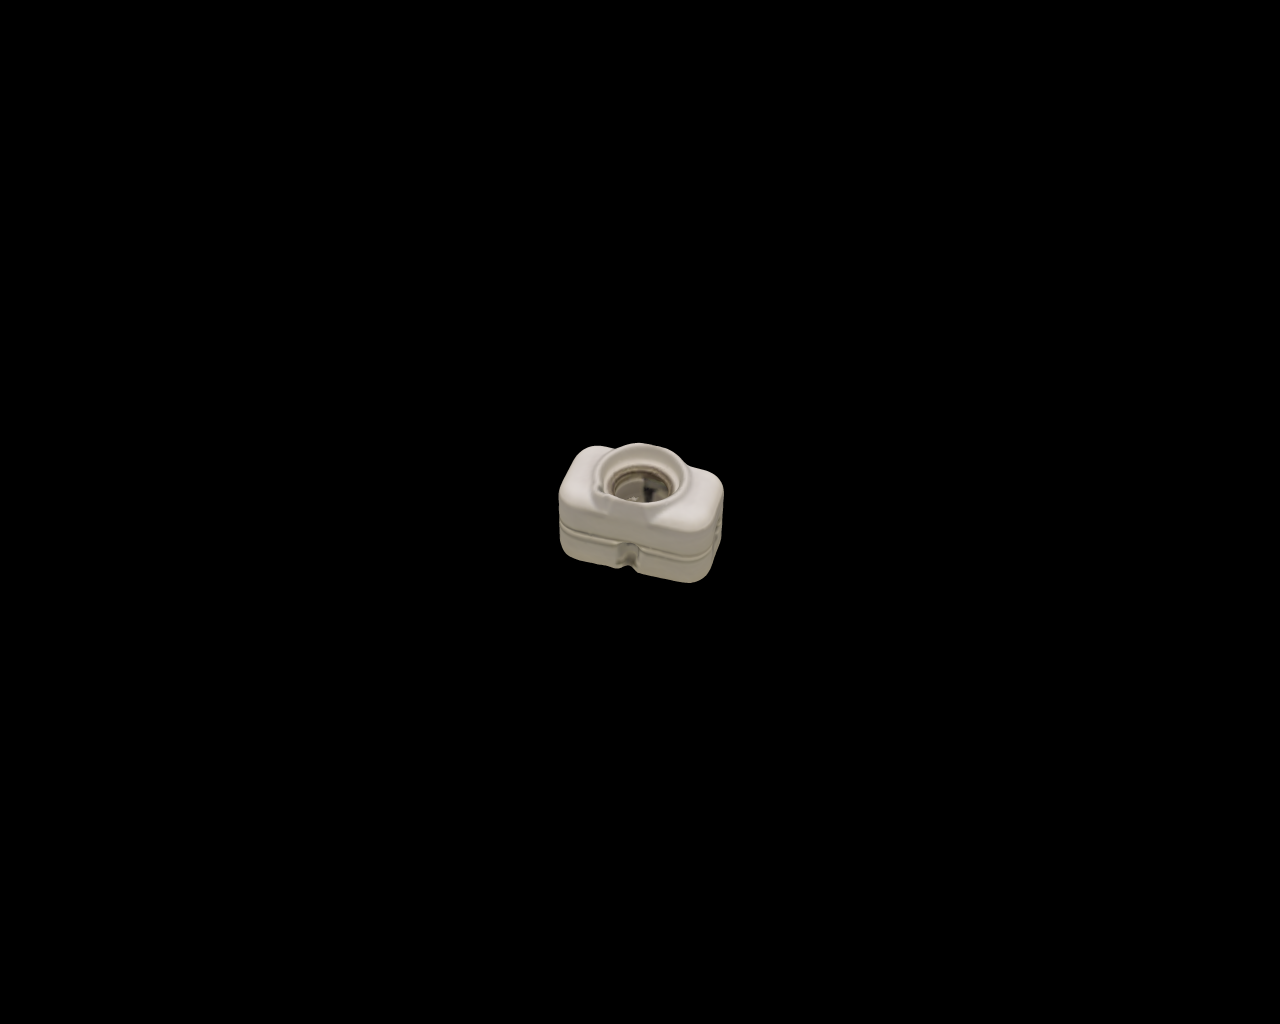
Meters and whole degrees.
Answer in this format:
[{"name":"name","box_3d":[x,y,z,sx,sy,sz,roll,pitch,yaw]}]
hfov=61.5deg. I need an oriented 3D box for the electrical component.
[{"name":"electrical component","box_3d":[0.001,-0.003,0.650,0.095,0.059,0.054,13,47,12]}]
